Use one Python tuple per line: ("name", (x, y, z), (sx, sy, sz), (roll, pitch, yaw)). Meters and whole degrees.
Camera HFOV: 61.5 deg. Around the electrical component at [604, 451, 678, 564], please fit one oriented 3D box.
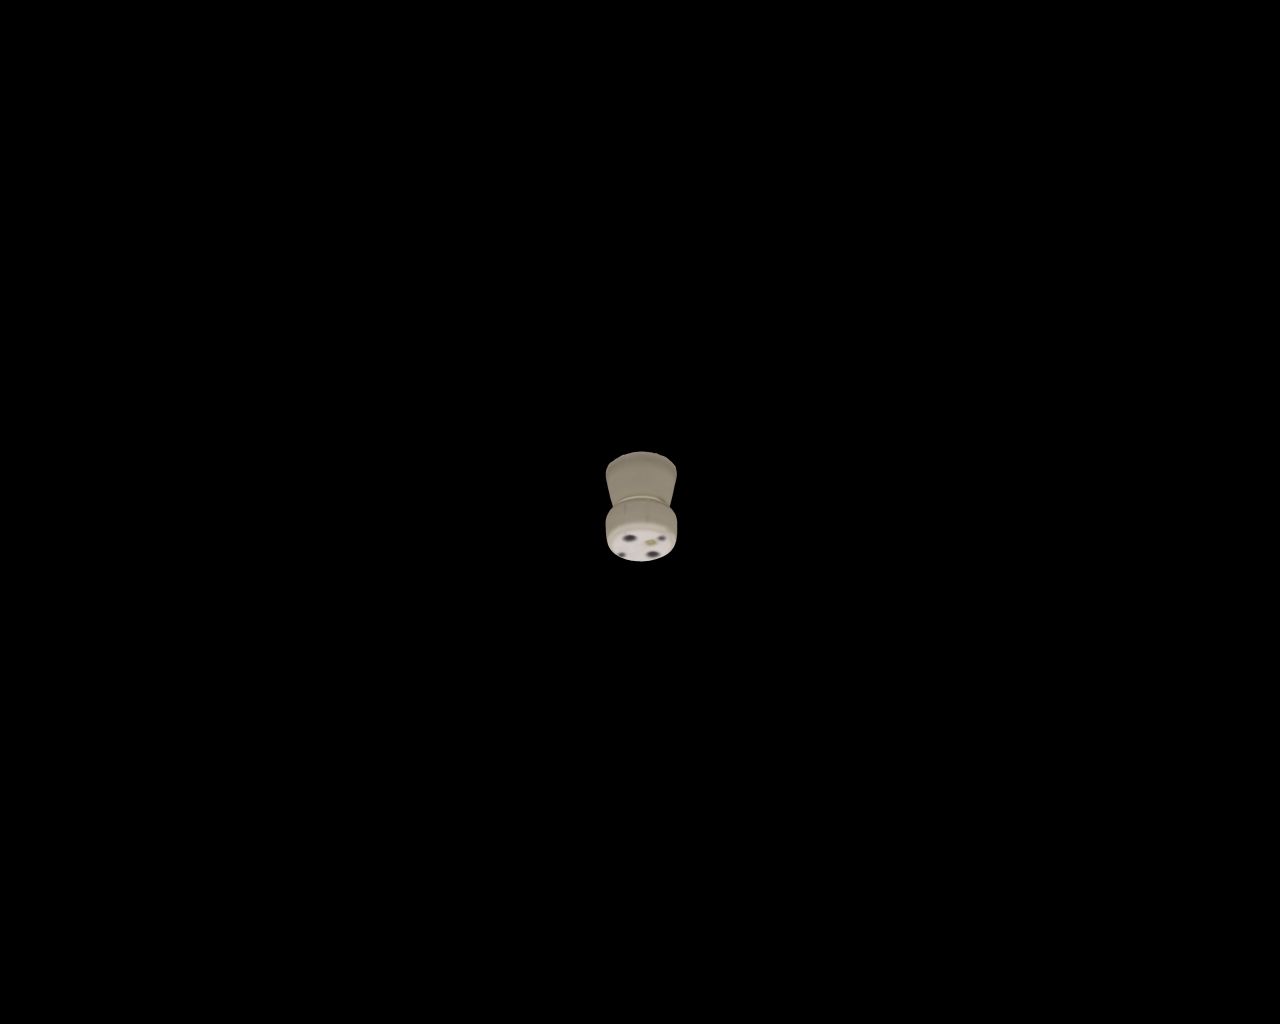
("electrical component", (0.001, -0.003, 0.650), (0.045, 0.055, 0.044), (0, -33, 0))
